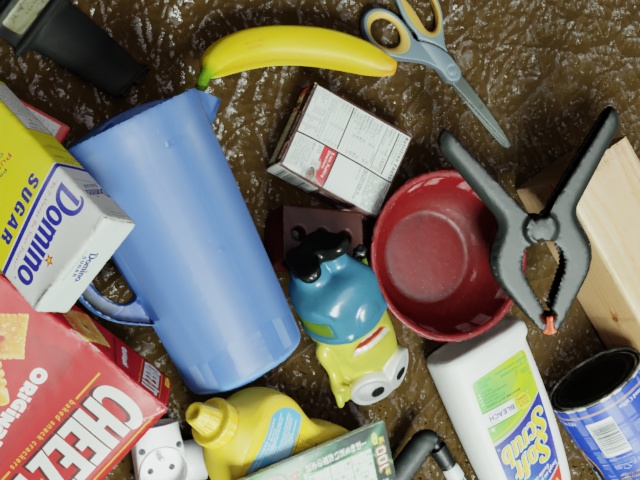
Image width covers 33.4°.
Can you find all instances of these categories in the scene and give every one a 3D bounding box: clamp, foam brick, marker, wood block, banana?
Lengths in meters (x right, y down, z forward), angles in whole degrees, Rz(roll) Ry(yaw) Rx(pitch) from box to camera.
[{"bbox_3d":[0.190,-0.017,0.982,0.164,0.036,0.210,-1,100,-1],"label":"clamp"},{"bbox_3d":[-0.006,0.001,0.971,0.078,0.051,0.053,4,76,-20],"label":"foam brick"},{"bbox_3d":[0.060,0.267,0.994,0.171,0.039,0.120,-32,103,-12],"label":"clamp"},{"bbox_3d":[0.141,0.246,1.033,0.020,0.020,0.121,-35,99,-18],"label":"marker"},{"bbox_3d":[0.297,0.011,1.063,0.090,0.091,0.206,-34,99,-17],"label":"wood block"},{"bbox_3d":[-0.028,-0.167,0.974,0.197,0.037,0.070,-10,64,-21],"label":"banana"}]

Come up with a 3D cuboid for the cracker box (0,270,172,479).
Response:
[{"bbox_3d":[-0.251,0.116,0.843,0.213,0.072,0.164,41,97,-13],"label":"cracker box"}]

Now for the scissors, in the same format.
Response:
[{"bbox_3d":[0.108,-0.163,1.043,0.096,0.016,0.202,-27,96,-17],"label":"scissors"}]

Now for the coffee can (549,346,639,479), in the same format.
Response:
[{"bbox_3d":[0.305,0.191,1.051,0.102,0.103,0.140,-37,100,-18],"label":"coffee can"}]

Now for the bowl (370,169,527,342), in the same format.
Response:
[{"bbox_3d":[0.113,0.015,1.015,0.162,0.055,0.162,1,87,-20],"label":"bowl"}]

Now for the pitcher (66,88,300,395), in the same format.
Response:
[{"bbox_3d":[-0.122,0.008,0.896,0.149,0.144,0.243,-22,100,21],"label":"pitcher"}]

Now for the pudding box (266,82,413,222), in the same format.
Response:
[{"bbox_3d":[0.019,-0.081,0.996,0.113,0.039,0.090,28,77,-19],"label":"pudding box"}]

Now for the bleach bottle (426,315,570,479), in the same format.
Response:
[{"bbox_3d":[0.197,0.206,1.034,0.102,0.068,0.251,-29,99,-18],"label":"bleach bottle"}]

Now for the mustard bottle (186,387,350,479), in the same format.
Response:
[{"bbox_3d":[-0.045,0.179,0.907,0.191,0.058,0.096,38,73,-43],"label":"mustard bottle"}]

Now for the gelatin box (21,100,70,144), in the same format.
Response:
[{"bbox_3d":[-0.267,-0.084,0.897,0.089,0.030,0.073,30,79,-15],"label":"gelatin box"}]

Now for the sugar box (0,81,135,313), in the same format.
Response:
[{"bbox_3d":[-0.230,-0.037,0.812,0.176,0.048,0.093,44,103,23],"label":"sugar box"}]
